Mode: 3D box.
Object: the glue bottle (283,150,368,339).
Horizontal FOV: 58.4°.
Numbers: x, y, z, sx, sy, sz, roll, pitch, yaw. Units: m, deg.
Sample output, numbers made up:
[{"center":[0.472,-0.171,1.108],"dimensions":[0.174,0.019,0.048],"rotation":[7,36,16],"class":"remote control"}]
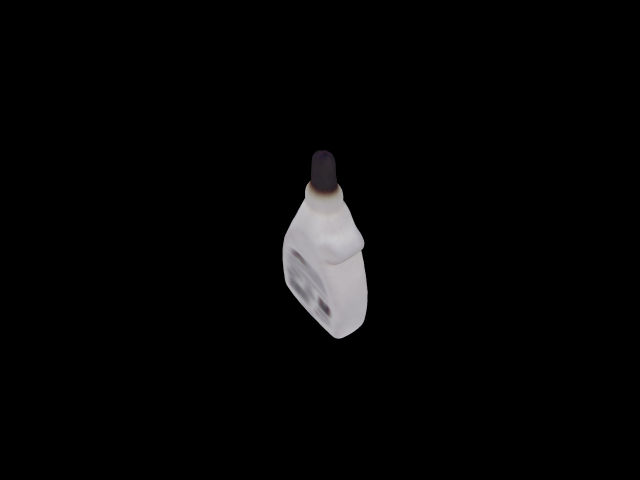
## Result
[{"center":[0.004,0.001,0.400],"dimensions":[0.037,0.173,0.078],"rotation":[-33,61,-20],"class":"glue bottle"}]
